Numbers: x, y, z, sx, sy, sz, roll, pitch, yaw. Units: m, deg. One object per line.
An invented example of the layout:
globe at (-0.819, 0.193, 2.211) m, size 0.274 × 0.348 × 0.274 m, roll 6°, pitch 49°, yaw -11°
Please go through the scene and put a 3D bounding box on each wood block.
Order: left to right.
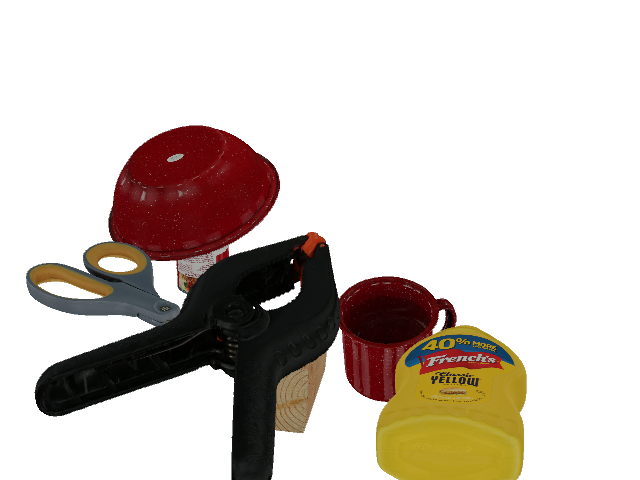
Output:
wood block at (-0.048, 0.174, 1.456) m, size 0.091 × 0.090 × 0.206 m, roll 5°, pitch 17°, yaw 6°

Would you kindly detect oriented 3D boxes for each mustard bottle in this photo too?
mustard bottle at (0.100, 0.109, 0.773) m, size 0.096 × 0.058 × 0.191 m, roll 0°, pitch 18°, yaw 12°

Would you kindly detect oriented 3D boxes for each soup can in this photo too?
soup can at (-0.148, 0.009, 1.329) m, size 0.068 × 0.102 × 0.068 m, roll -1°, pitch 25°, yaw 0°

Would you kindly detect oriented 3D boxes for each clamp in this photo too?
clamp at (-0.036, 0.054, 0.512) m, size 0.120 × 0.039 × 0.171 m, roll 31°, pitch 48°, yaw 25°

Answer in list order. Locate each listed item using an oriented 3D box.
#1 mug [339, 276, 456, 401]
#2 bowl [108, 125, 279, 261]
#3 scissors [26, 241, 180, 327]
mug at (0.073, 0.090, 0.986) m, size 0.117 × 0.081 × 0.093 m, roll -20°, pitch 42°, yaw -18°
bowl at (-0.120, -0.054, 0.948) m, size 0.162 × 0.055 × 0.162 m, roll -10°, pitch 39°, yaw 8°
scissors at (-0.104, 0.040, 0.733) m, size 0.202 × 0.016 × 0.096 m, roll 13°, pitch 30°, yaw 16°
